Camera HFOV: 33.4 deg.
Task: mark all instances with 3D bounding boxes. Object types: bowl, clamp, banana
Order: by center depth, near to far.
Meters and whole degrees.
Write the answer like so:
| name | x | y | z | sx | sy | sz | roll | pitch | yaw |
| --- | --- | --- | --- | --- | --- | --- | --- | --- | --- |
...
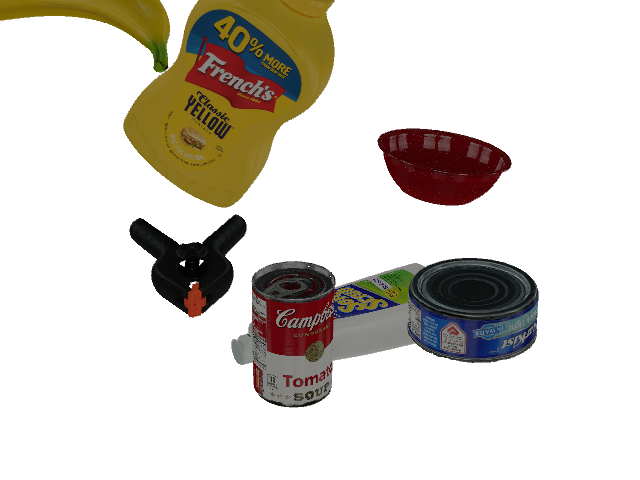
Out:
| name | x | y | z | sx | sy | sz | roll | pitch | yaw |
| --- | --- | --- | --- | --- | --- | --- | --- | --- | --- |
| banana | -0.193 | -0.182 | 0.828 | 0.198 | 0.069 | 0.037 | 15 | -38 | 19 |
| clamp | -0.119 | 0.018 | 1.061 | 0.120 | 0.039 | 0.171 | -12 | 33 | -13 |
| bowl | 0.144 | -0.084 | 1.283 | 0.162 | 0.055 | 0.162 | 7 | 23 | -3 |

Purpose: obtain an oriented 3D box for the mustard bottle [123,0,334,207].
| name | x | y | z | sx | sy | sz | roll | pitch | yaw |
| --- | --- | --- | --- | --- | --- | --- | --- | --- | --- |
| mustard bottle | -0.046 | -0.112 | 0.684 | 0.192 | 0.096 | 0.058 | -49 | 3 | 37 |

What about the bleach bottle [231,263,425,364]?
| name | x | y | z | sx | sy | sz | roll | pitch | yaw |
| --- | --- | --- | --- | --- | --- | --- | --- | --- | --- |
| bleach bottle | 0.024 | 0.094 | 1.180 | 0.250 | 0.068 | 0.103 | -15 | 33 | -26 |

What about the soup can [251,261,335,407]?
| name | x | y | z | sx | sy | sz | roll | pitch | yaw |
| --- | --- | --- | --- | --- | --- | --- | --- | --- | --- |
| soup can | -0.023 | 0.077 | 0.880 | 0.068 | 0.102 | 0.068 | 1 | 25 | -1 |

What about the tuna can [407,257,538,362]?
| name | x | y | z | sx | sy | sz | roll | pitch | yaw |
| --- | --- | --- | --- | --- | --- | --- | --- | --- | --- |
| tuna can | 0.100 | 0.044 | 0.702 | 0.086 | 0.034 | 0.086 | -2 | 25 | 1 |
